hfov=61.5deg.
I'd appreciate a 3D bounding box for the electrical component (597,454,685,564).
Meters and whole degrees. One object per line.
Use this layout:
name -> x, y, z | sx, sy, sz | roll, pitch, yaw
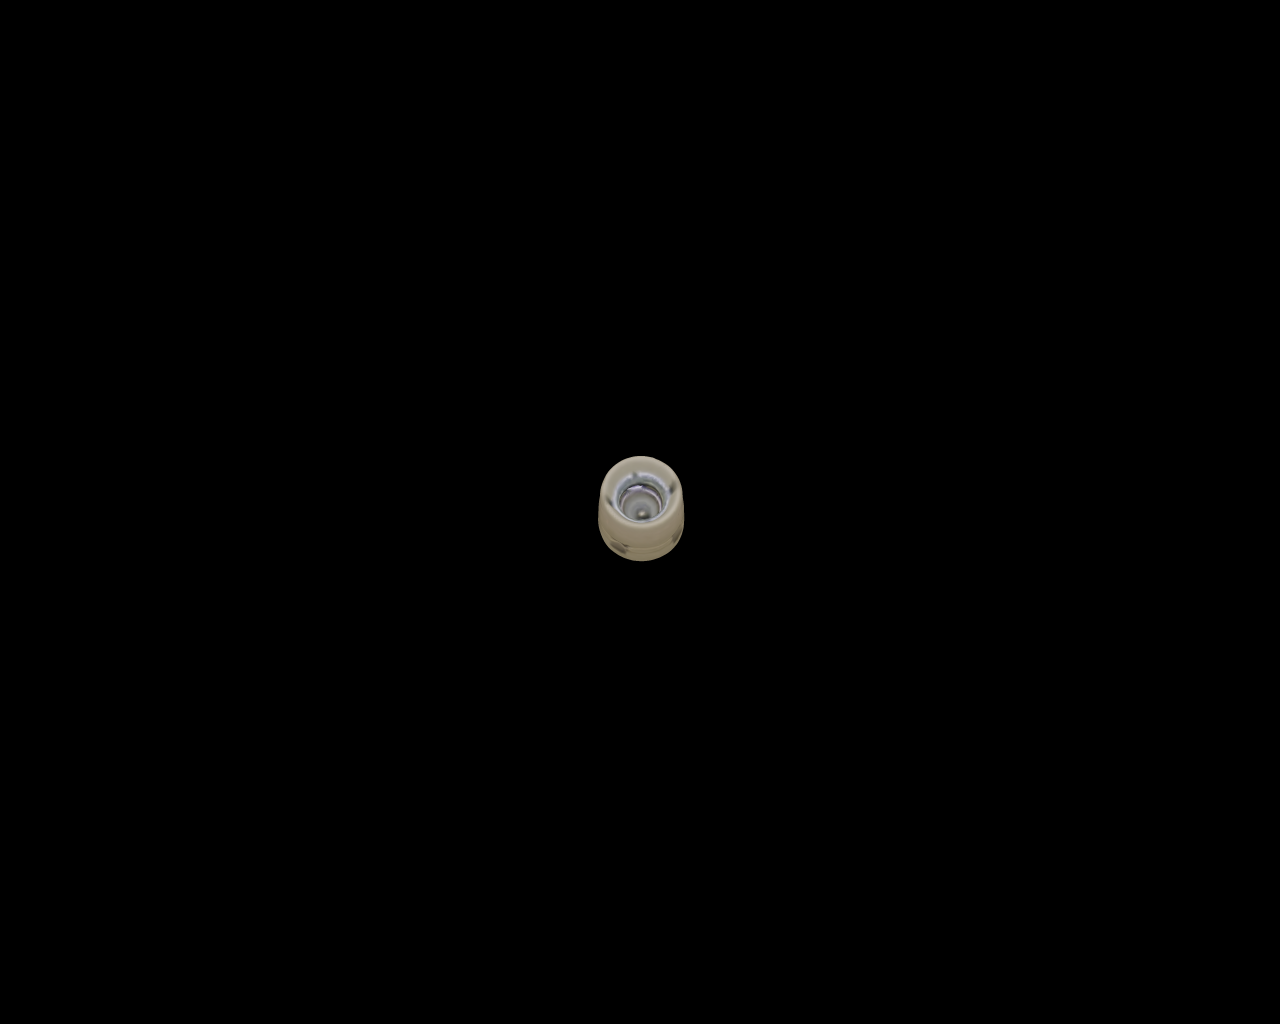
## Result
electrical component -> 0.001, -0.003, 0.650 | 0.055, 0.055, 0.047 | 0, -25, 0
